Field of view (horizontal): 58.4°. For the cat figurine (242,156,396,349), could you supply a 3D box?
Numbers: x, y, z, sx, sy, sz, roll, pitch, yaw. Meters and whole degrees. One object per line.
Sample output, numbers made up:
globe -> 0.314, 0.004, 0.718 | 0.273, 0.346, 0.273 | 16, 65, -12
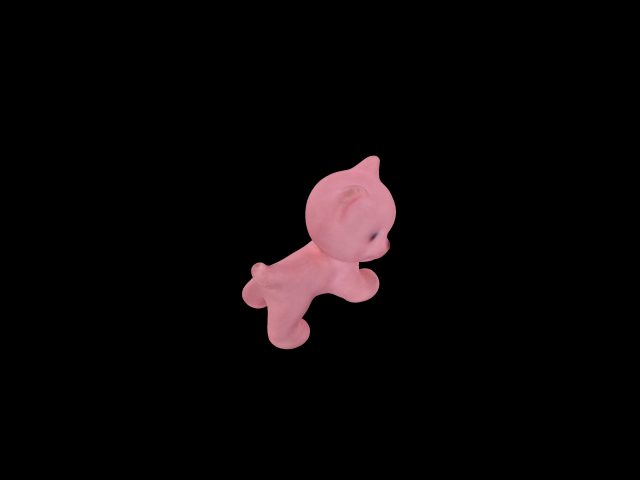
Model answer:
cat figurine -> 0.004, 0.001, 0.400 | 0.128, 0.118, 0.067 | -33, 62, -20
